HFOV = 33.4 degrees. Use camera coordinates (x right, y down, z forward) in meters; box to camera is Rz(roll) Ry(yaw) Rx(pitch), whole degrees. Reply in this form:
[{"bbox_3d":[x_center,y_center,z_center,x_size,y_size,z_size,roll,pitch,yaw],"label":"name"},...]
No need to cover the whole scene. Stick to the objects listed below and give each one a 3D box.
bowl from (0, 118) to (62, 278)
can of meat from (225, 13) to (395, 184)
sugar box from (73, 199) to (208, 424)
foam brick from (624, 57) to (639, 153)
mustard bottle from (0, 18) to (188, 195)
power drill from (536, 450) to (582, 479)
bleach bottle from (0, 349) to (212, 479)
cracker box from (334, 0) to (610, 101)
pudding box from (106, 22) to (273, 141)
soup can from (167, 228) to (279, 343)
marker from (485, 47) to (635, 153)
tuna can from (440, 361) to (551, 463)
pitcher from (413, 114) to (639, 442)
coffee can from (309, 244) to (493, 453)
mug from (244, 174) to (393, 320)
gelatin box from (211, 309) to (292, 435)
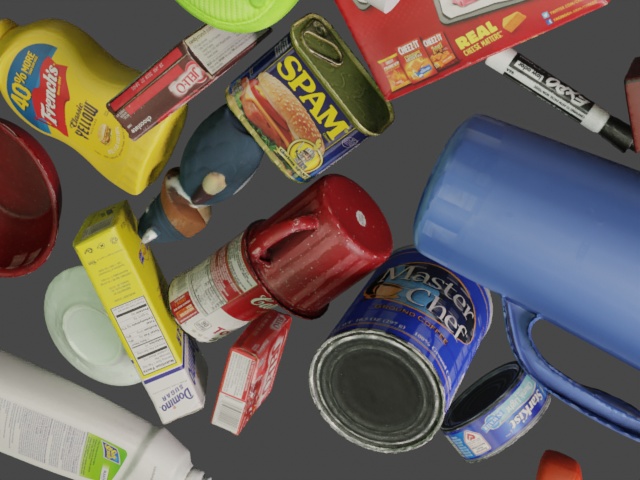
[{"bbox_3d":[-0.287,-0.049,0.950,0.162,0.055,0.162,10,119,19],"label":"bowl"},{"bbox_3d":[-0.009,-0.103,0.798,0.084,0.057,0.102,-34,98,36],"label":"can of meat"},{"bbox_3d":[-0.150,0.060,0.920,0.048,0.093,0.176,-25,107,4],"label":"sugar box"},{"bbox_3d":[0.243,-0.094,0.692,0.078,0.052,0.051,-6,113,27],"label":"foam brick"},{"bbox_3d":[-0.205,-0.125,0.873,0.191,0.058,0.096,34,128,6],"label":"mustard bottle"},{"bbox_3d":[0.267,0.209,0.831,0.188,0.057,0.184,0,115,24],"label":"power drill"},{"bbox_3d":[-0.226,0.199,1.046,0.251,0.068,0.103,23,123,10],"label":"bleach bottle"},{"bbox_3d":[0.073,-0.221,0.692,0.164,0.072,0.213,-21,104,30],"label":"cracker box"},{"bbox_3d":[-0.095,-0.128,0.789,0.090,0.113,0.039,-30,105,33],"label":"pudding box"},{"bbox_3d":[-0.071,0.037,0.889,0.102,0.068,0.068,-32,99,33],"label":"soup can"},{"bbox_3d":[0.170,-0.098,0.741,0.121,0.020,0.020,34,124,6],"label":"marker"},{"bbox_3d":[0.136,0.133,0.835,0.086,0.086,0.034,-37,94,34],"label":"tuna can"},{"bbox_3d":[0.186,0.017,0.724,0.243,0.149,0.145,25,134,14],"label":"pitcher"},{"bbox_3d":[0.064,0.078,0.805,0.103,0.140,0.103,10,119,19],"label":"coffee can"},{"bbox_3d":[-0.005,0.001,0.818,0.082,0.117,0.093,-37,63,29],"label":"mug"},{"bbox_3d":[-0.058,0.112,0.918,0.030,0.073,0.089,24,121,11],"label":"gelatin box"}]
